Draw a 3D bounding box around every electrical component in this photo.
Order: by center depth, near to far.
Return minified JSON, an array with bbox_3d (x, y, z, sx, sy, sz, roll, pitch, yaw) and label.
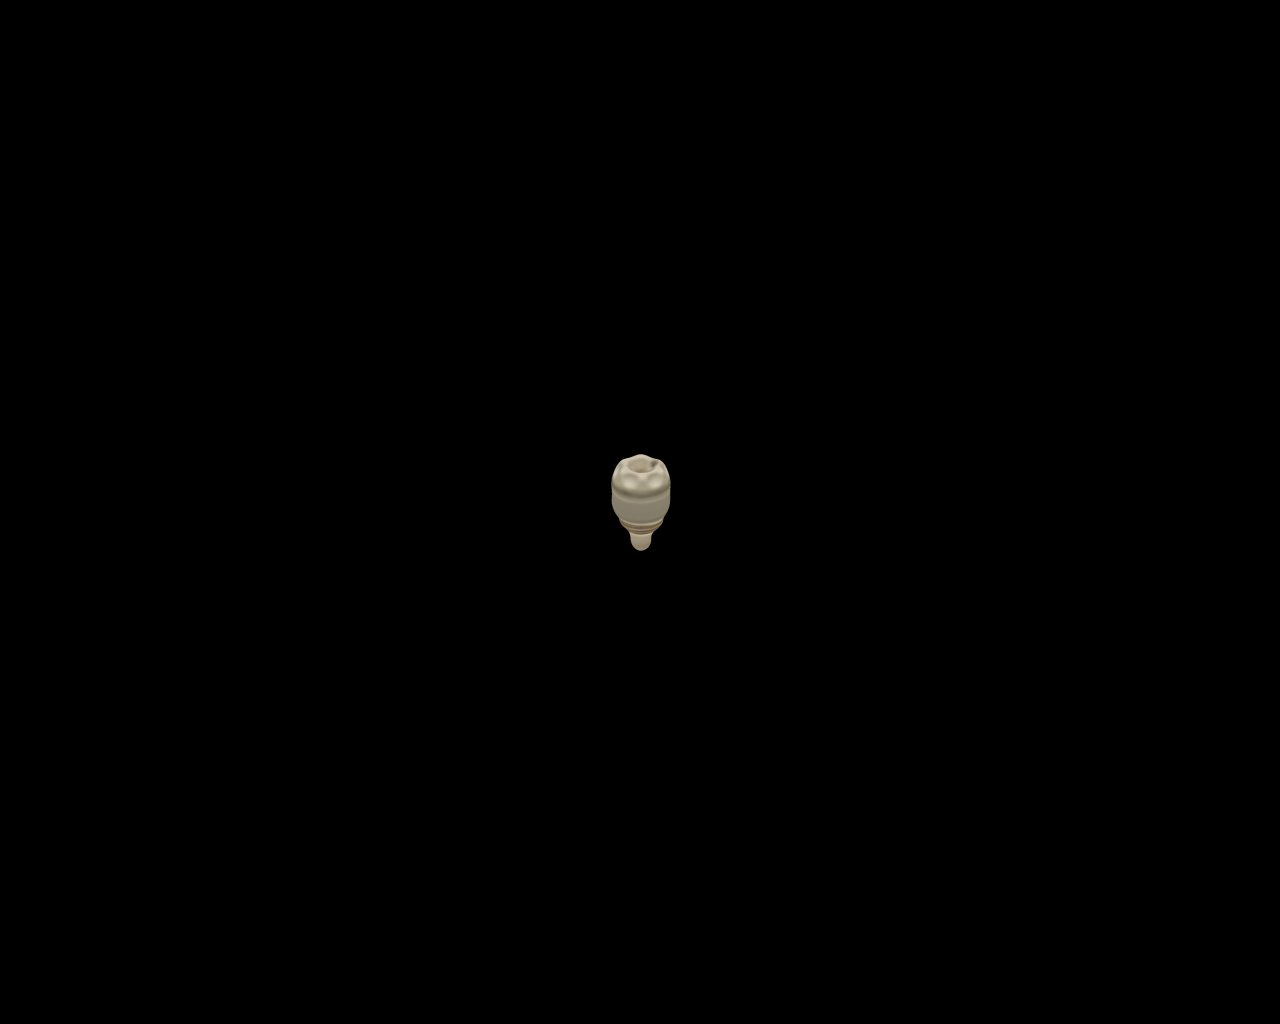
[{"bbox_3d":[0.001,-0.003,0.650,0.035,0.061,0.035,0,33,0],"label":"electrical component"}]
